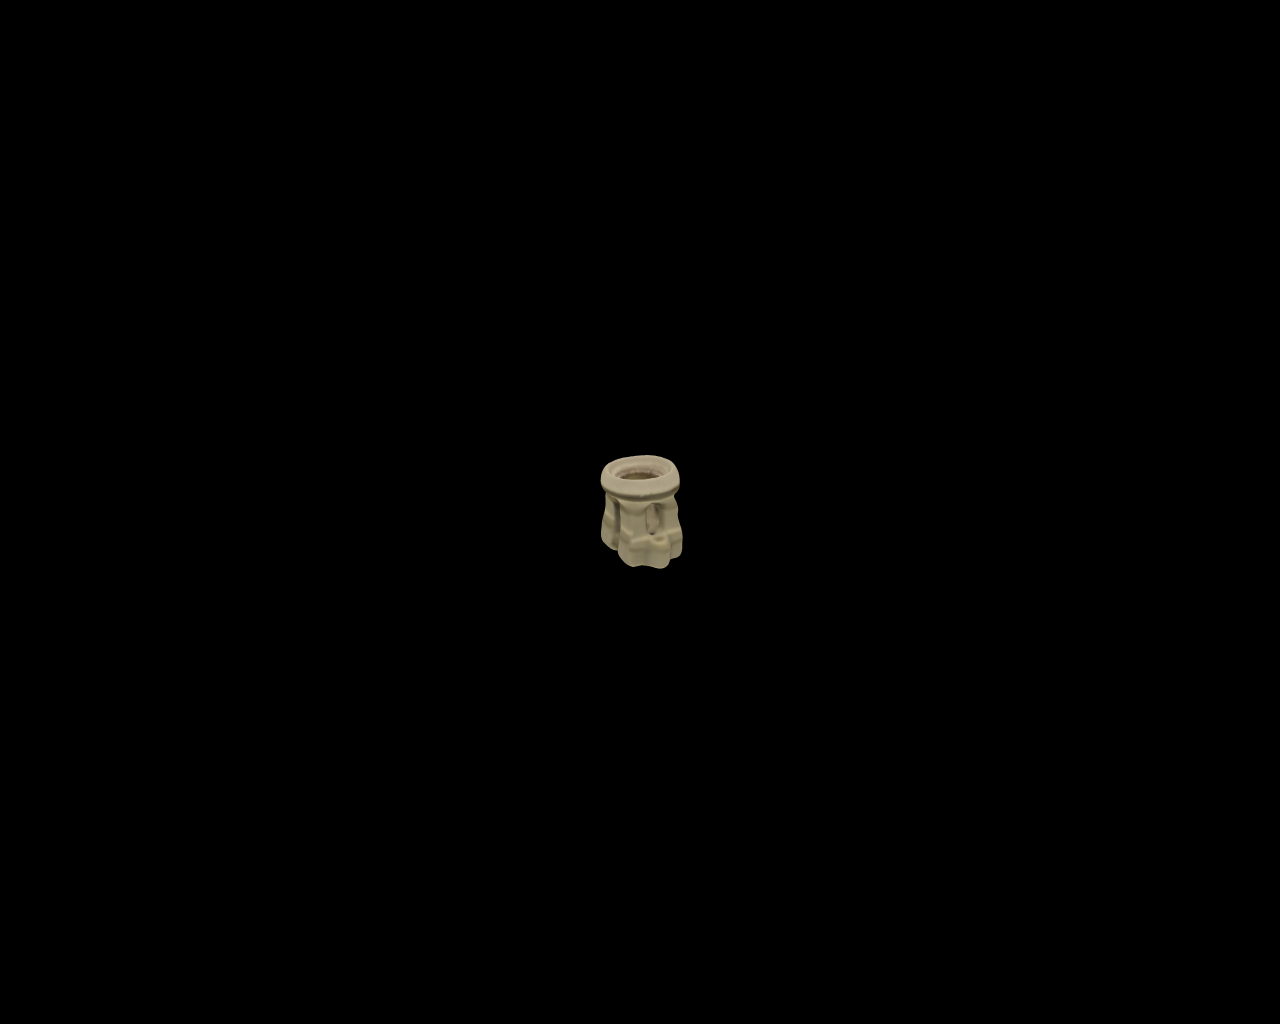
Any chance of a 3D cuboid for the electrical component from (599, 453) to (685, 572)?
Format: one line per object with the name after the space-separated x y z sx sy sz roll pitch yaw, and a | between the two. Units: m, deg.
0.001 -0.003 0.650 0.048 0.055 0.066 -12 27 -25 | electrical component
